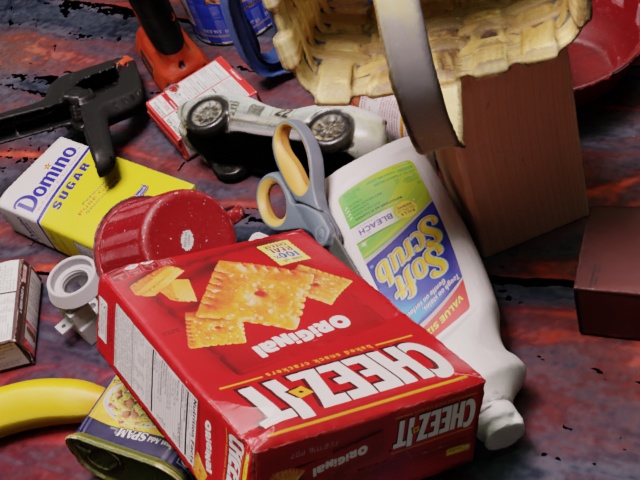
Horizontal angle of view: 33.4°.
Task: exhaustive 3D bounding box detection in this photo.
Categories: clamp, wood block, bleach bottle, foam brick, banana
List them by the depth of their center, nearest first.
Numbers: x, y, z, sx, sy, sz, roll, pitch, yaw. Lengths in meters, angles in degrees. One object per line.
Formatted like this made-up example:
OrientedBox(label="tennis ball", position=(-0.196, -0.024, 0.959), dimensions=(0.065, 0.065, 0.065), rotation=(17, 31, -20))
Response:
OrientedBox(label="foam brick", position=(0.208, 0.021, 0.735), dimensions=(0.053, 0.078, 0.051), rotation=(5, -38, 25))
OrientedBox(label="wood block", position=(0.125, -0.096, 0.761), dimensions=(0.091, 0.090, 0.206), rotation=(-22, -43, 1))
OrientedBox(label="bleach bottle", position=(0.083, 0.037, 0.761), dimensions=(0.102, 0.251, 0.068), rotation=(-27, -41, 0))
OrientedBox(label="banana", position=(-0.249, 0.147, 0.807), dimensions=(0.197, 0.070, 0.037), rotation=(-29, -26, -4))
OrientedBox(label="clamp", position=(-0.214, -0.116, 0.978), dimensions=(0.165, 0.036, 0.209), rotation=(14, 35, 23))

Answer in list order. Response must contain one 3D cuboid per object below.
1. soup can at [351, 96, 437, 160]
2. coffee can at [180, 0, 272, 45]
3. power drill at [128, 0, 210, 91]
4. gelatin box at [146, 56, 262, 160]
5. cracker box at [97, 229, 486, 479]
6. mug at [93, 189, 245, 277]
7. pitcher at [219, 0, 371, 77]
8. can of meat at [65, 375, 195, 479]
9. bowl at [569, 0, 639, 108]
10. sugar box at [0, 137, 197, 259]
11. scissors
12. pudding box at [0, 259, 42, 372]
OrientedBox(label="soup can", position=(0.072, -0.110, 0.888), dimensions=(0.102, 0.068, 0.068), rotation=(23, 13, 34))
OrientedBox(label="coffee can", position=(-0.102, -0.278, 1.049), dimensions=(0.103, 0.102, 0.140), rotation=(0, -39, 20))
OrientedBox(label="power drill", position=(-0.177, -0.244, 1.016), dimensions=(0.057, 0.184, 0.187), rotation=(-30, -42, -5))
OrientedBox(label="gelatin box", position=(-0.107, -0.123, 0.992), dimensions=(0.089, 0.030, 0.073), rotation=(-34, 49, -10))
OrientedBox(label="cracker box", position=(-0.026, 0.077, 0.679), dimensions=(0.163, 0.072, 0.214), rotation=(-12, 31, -30))
OrientedBox(label="mug", position=(-0.107, 0.001, 0.826), dimensions=(0.117, 0.093, 0.082), rotation=(-26, 8, -33))
OrientedBox(label="pitcher", position=(-0.014, -0.260, 0.931), dimensions=(0.145, 0.149, 0.242), rotation=(1, -33, 19))
OrientedBox(label="can of meat", position=(-0.113, 0.131, 0.754), dimensions=(0.102, 0.083, 0.057), rotation=(11, -37, 27))
OrientedBox(label="bowl", position=(0.196, -0.158, 0.892), dimensions=(0.162, 0.162, 0.055), rotation=(0, -39, 21))
OrientedBox(label="sugar box", position=(-0.192, -0.028, 0.929), dimensions=(0.176, 0.093, 0.048), rotation=(21, -31, 32))
OrientedBox(label="scissors", position=(-0.005, 0.001, 0.800), dimensions=(0.016, 0.202, 0.096), rotation=(1, -33, -33))
OrientedBox(label="pudding box", position=(-0.291, 0.070, 0.885), dimensions=(0.113, 0.090, 0.039), rotation=(-15, -40, 9))
